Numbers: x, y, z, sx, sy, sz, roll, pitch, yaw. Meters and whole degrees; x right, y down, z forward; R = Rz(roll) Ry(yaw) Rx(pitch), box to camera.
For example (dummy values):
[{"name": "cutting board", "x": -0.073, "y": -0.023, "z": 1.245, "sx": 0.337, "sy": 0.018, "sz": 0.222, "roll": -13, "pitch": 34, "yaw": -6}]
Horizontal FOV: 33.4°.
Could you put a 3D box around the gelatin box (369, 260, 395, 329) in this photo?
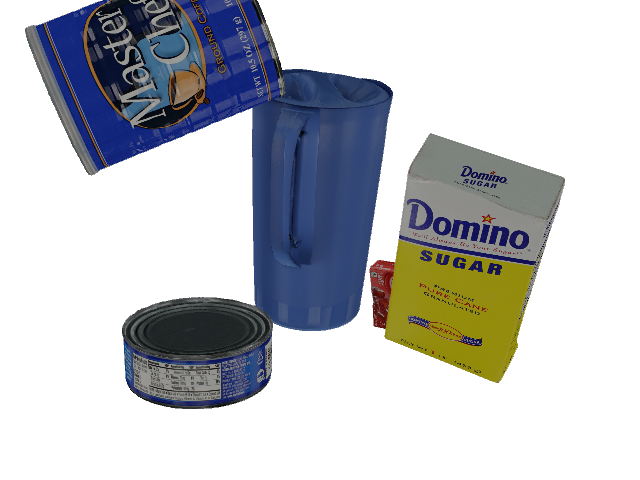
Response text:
[{"name": "gelatin box", "x": 0.102, "y": 0.072, "z": 1.340, "sx": 0.073, "sy": 0.089, "sz": 0.030, "roll": 10, "pitch": 31, "yaw": 27}]

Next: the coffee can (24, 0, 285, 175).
[{"name": "coffee can", "x": -0.107, "y": -0.116, "z": 0.701, "sx": 0.140, "sy": 0.103, "sz": 0.103, "roll": -23, "pitch": 3, "yaw": -7}]

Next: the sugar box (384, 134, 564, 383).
[{"name": "sugar box", "x": 0.098, "y": 0.017, "z": 0.717, "sx": 0.093, "sy": 0.048, "sz": 0.176, "roll": 20, "pitch": -37, "yaw": 15}]

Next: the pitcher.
[{"name": "pitcher", "x": -0.010, "y": -0.035, "z": 1.031, "sx": 0.149, "sy": 0.243, "sz": 0.145, "roll": -9, "pitch": 26, "yaw": -27}]

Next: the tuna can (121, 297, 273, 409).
[{"name": "tuna can", "x": -0.070, "y": 0.063, "z": 0.612, "sx": 0.086, "sy": 0.034, "sz": 0.086, "roll": 0, "pitch": 18, "yaw": 0}]
